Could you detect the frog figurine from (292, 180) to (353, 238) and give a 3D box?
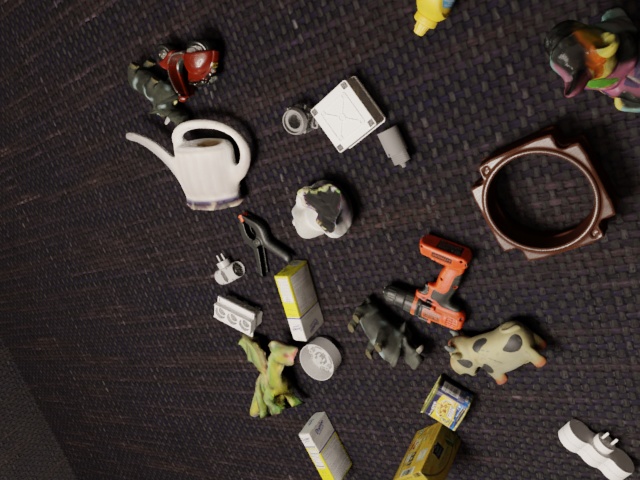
[{"bbox_3d":[0.003,-0.058,1.144,0.138,0.124,0.157,35,163,4],"label":"frog figurine"}]

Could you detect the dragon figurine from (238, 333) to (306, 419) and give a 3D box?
[{"bbox_3d":[-0.160,0.373,1.445,0.404,0.123,0.245,-36,73,52],"label":"dragon figurine"}]

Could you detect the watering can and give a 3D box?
[{"bbox_3d":[-0.312,-0.181,1.258,0.347,0.106,0.221,2,113,25],"label":"watering can"}]
